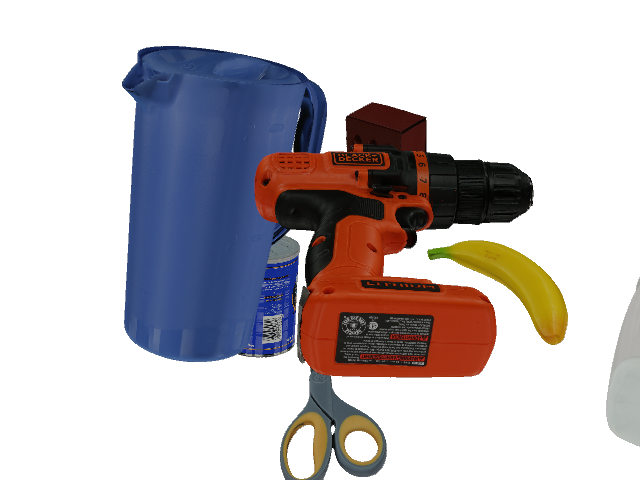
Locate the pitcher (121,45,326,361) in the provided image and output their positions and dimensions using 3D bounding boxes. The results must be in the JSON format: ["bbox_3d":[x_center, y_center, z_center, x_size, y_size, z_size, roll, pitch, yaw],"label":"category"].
[{"bbox_3d":[-0.085,-0.031,0.871,0.149,0.243,0.145,10,19,2],"label":"pitcher"}]

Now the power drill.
[{"bbox_3d":[0.052,0.004,0.644,0.184,0.057,0.187,0,31,-3],"label":"power drill"}]

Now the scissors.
[{"bbox_3d":[0.018,0.128,0.912,0.096,0.016,0.201,4,45,12],"label":"scissors"}]

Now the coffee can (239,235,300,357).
[{"bbox_3d":[-0.081,0.071,1.425,0.103,0.140,0.103,3,21,-1],"label":"coffee can"}]

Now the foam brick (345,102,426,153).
[{"bbox_3d":[0.073,-0.114,1.185,0.078,0.053,0.051,20,38,35],"label":"foam brick"}]

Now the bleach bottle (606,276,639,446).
[{"bbox_3d":[0.267,0.066,0.754,0.103,0.068,0.250,11,22,20],"label":"bleach bottle"}]

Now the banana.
[{"bbox_3d":[0.191,0.043,1.064,0.069,0.037,0.198,-34,37,-15],"label":"banana"}]
